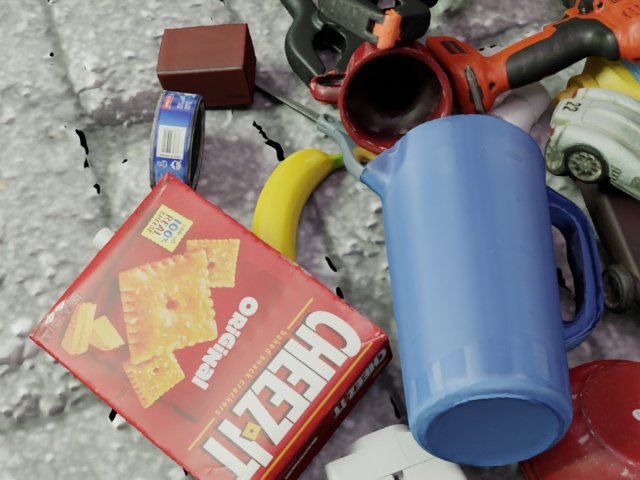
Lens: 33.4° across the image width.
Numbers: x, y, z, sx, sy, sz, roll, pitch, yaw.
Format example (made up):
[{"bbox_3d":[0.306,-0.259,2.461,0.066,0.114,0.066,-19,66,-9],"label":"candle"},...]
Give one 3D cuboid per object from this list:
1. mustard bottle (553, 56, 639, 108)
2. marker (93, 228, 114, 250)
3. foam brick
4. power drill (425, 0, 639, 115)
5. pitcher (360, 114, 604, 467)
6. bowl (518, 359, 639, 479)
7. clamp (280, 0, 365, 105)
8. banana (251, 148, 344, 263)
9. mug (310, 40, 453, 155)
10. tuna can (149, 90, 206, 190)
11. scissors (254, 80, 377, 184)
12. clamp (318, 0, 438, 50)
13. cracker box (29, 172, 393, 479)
[{"bbox_3d":[0.296,-0.149,0.955,0.191,0.058,0.096,-19,52,-13],"label":"mustard bottle"},{"bbox_3d":[-0.132,0.030,0.857,0.121,0.020,0.020,34,64,17],"label":"marker"},{"bbox_3d":[-0.099,-0.153,0.942,0.078,0.053,0.051,-3,60,6],"label":"foam brick"},{"bbox_3d":[0.192,-0.179,0.938,0.187,0.057,0.184,-21,27,2],"label":"power drill"},{"bbox_3d":[0.122,0.037,0.775,0.149,0.145,0.243,-19,46,20],"label":"pitcher"},{"bbox_3d":[0.223,0.140,0.761,0.162,0.055,0.162,5,45,-5],"label":"bowl"},{"bbox_3d":[0.016,-0.200,0.990,0.120,0.039,0.171,-8,61,-5],"label":"clamp"},{"bbox_3d":[-0.023,-0.006,0.872,0.069,0.037,0.197,12,60,6],"label":"banana"},{"bbox_3d":[0.050,-0.127,0.900,0.117,0.093,0.081,0,24,1],"label":"mug"},{"bbox_3d":[-0.117,-0.080,0.884,0.034,0.086,0.086,7,59,0],"label":"tuna can"},{"bbox_3d":[0.007,-0.090,0.915,0.202,0.016,0.096,24,30,11],"label":"scissors"},{"bbox_3d":[0.050,-0.203,0.908,0.164,0.036,0.210,6,25,-18],"label":"clamp"},{"bbox_3d":[-0.080,0.076,0.782,0.214,0.072,0.164,36,78,18],"label":"cracker box"}]
